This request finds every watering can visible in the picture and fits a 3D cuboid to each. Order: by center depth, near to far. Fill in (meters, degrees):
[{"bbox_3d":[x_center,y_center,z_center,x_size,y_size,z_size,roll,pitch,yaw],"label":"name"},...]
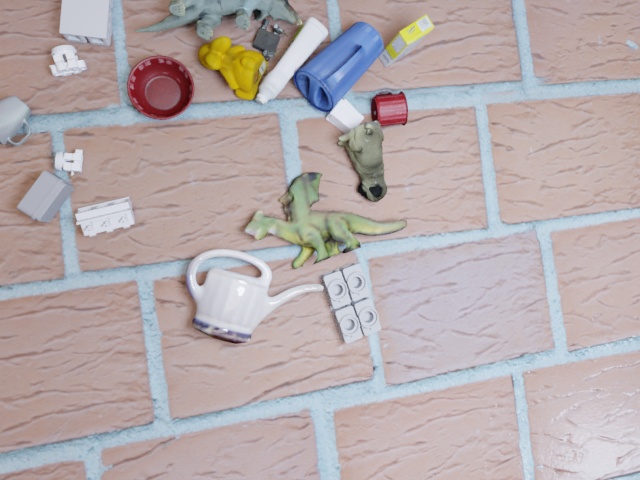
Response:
[{"bbox_3d":[-0.177,0.154,1.297,0.347,0.104,0.225,19,85,-11],"label":"watering can"}]

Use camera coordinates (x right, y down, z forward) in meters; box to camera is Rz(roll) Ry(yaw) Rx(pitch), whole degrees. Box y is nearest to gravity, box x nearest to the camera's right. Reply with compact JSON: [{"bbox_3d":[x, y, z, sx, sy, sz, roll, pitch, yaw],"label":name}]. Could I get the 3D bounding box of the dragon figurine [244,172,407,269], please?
[{"bbox_3d":[0.004,-0.068,1.351,0.412,0.121,0.244,-21,84,-13],"label":"dragon figurine"}]
